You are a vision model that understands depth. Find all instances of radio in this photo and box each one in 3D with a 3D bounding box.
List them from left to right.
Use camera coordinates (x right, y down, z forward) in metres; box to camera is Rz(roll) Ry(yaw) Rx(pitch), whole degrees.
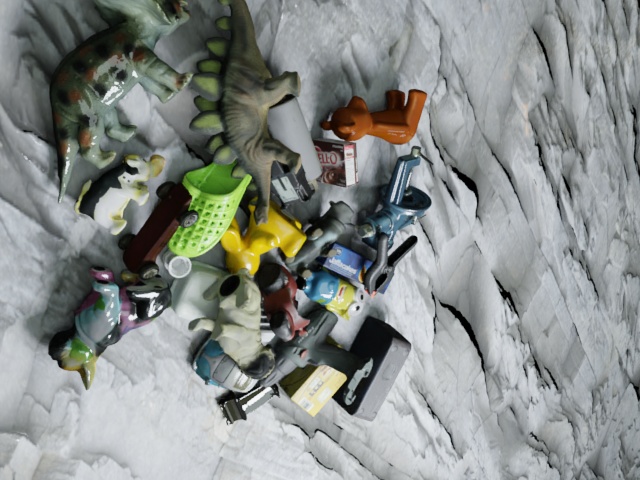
[{"bbox_3d":[0.123,0.316,1.320,0.073,0.131,0.229,24,93,-31],"label":"radio"}]

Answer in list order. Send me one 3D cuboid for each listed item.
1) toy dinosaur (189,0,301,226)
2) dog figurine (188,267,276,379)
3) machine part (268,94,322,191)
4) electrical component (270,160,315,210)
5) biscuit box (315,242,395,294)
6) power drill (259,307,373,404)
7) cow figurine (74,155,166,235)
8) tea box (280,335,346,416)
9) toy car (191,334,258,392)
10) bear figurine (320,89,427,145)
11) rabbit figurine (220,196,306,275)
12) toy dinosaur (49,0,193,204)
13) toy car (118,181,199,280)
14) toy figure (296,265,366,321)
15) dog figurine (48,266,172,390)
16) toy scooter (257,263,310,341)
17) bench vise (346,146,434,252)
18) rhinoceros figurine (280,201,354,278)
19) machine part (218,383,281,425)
[{"bbox_3d":[-0.132,-0.259,0.954,0.199,0.105,0.471,-2,90,-3],"label":"toy dinosaur"},{"bbox_3d":[-0.140,0.170,1.070,0.172,0.121,0.190,-54,131,-13],"label":"dog figurine"},{"bbox_3d":[-0.056,-0.200,1.080,0.079,0.079,0.242,-31,120,-17],"label":"machine part"},{"bbox_3d":[-0.070,-0.123,1.059,0.119,0.075,0.048,58,33,-22],"label":"electrical component"},{"bbox_3d":[0.080,0.060,1.253,0.202,0.059,0.062,27,92,-33],"label":"biscuit box"},{"bbox_3d":[-0.001,0.280,1.208,0.232,0.208,0.085,-54,149,-14],"label":"power drill"},{"bbox_3d":[-0.354,-0.099,0.956,0.098,0.068,0.167,38,85,-27],"label":"cow figurine"},{"bbox_3d":[-0.001,0.322,1.290,0.169,0.068,0.098,-46,123,-10],"label":"tea box"},{"bbox_3d":[-0.187,0.279,1.153,0.161,0.103,0.109,36,88,-31],"label":"toy car"},{"bbox_3d":[0.110,-0.265,1.131,0.196,0.120,0.131,6,100,-25],"label":"bear figurine"},{"bbox_3d":[-0.133,0.006,1.088,0.162,0.122,0.173,30,109,-31],"label":"rabbit figurine"},{"bbox_3d":[-0.354,-0.257,0.877,0.405,0.131,0.192,-46,110,-4],"label":"toy dinosaur"},{"bbox_3d":[-0.290,-0.017,0.974,0.202,0.089,0.053,-49,158,19],"label":"toy car"},{"bbox_3d":[0.026,0.114,1.231,0.180,0.089,0.082,25,104,-24],"label":"toy figure"},{"bbox_3d":[-0.390,0.166,1.002,0.191,0.109,0.219,11,105,-34],"label":"dog figurine"},{"bbox_3d":[-0.071,0.142,1.150,0.075,0.184,0.135,-26,142,15],"label":"toy scooter"},{"bbox_3d":[0.170,-0.095,1.204,0.223,0.129,0.240,-13,131,-33],"label":"bench vise"},{"bbox_3d":[-0.002,-0.003,1.157,0.190,0.112,0.073,-45,106,6],"label":"rhinoceros figurine"},{"bbox_3d":[-0.160,0.365,1.234,0.139,0.039,0.084,-23,111,-19],"label":"machine part"}]
